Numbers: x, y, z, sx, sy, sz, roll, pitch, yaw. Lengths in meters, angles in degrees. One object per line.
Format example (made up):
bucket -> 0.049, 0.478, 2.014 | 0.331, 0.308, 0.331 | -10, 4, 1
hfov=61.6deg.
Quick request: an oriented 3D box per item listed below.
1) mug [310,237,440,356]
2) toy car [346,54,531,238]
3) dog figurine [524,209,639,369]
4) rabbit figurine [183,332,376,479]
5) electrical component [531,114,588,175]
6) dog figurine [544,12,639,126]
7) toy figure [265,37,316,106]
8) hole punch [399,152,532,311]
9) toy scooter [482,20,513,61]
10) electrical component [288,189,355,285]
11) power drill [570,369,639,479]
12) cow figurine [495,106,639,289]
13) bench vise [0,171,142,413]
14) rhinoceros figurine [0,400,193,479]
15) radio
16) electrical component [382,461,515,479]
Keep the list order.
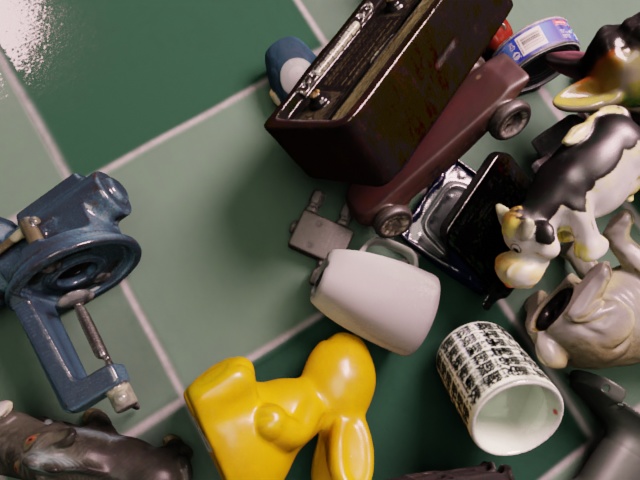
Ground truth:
mug -> 0.051, 0.042, 0.511 | 0.107, 0.080, 0.109 | 21, 62, -8
toy car -> 0.107, -0.087, 0.508 | 0.202, 0.053, 0.089 | -42, 49, 19
dog figurine -> 0.305, 0.091, 0.497 | 0.190, 0.121, 0.172 | 38, 80, 4
rabbit figurine -> -0.016, 0.152, 0.477 | 0.173, 0.121, 0.162 | -28, 73, -27
electrical component -> 0.252, -0.085, 0.536 | 0.119, 0.048, 0.075 | -18, 74, -50
dog figurine -> 0.319, -0.118, 0.514 | 0.219, 0.191, 0.108 | 11, 54, 4
toy figure -> -0.008, -0.136, 0.563 | 0.064, 0.058, 0.154 | -31, 81, 31
hole punch -> 0.157, -0.015, 0.539 | 0.115, 0.092, 0.142 | 41, 76, -23
toy scooter -> 0.136, -0.271, 0.555 | 0.184, 0.135, 0.075 | 42, 82, 7
electrical component -> -0.001, -0.002, 0.552 | 0.063, 0.021, 0.094 | 23, 79, 2
power drill -> 0.225, 0.226, 0.488 | 0.232, 0.086, 0.207 | 31, 74, 5
cow figurine -> 0.212, -0.034, 0.464 | 0.167, 0.068, 0.098 | -39, 111, 1
bench vise -> -0.246, 0.058, 0.481 | 0.224, 0.128, 0.241 | -32, 75, -9
rhinoceros figurine -> -0.204, 0.192, 0.460 | 0.190, 0.112, 0.073 | 20, 81, -7
radio -> 0.060, -0.156, 0.481 | 0.229, 0.131, 0.073 | -53, 125, -18
electrical component -> 0.096, 0.243, 0.417 | 0.134, 0.058, 0.115 | -6, 72, -13
